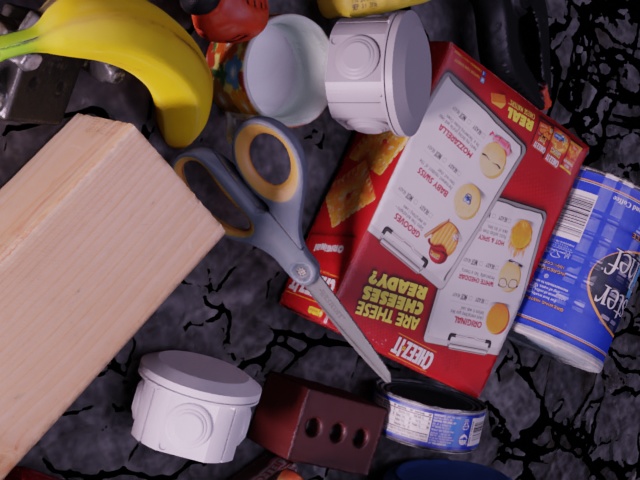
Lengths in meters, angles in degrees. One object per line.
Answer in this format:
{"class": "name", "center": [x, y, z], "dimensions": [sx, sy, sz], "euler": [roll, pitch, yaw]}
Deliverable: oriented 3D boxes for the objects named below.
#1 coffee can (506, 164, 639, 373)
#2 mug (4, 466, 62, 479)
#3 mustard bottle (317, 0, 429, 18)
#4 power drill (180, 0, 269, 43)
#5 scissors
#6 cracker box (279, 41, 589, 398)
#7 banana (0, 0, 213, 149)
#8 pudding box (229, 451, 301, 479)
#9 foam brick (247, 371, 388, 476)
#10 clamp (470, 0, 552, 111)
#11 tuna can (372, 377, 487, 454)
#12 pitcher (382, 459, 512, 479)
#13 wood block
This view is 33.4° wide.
{"class": "coffee can", "center": [0.201, 0.022, 0.852], "dimensions": [0.102, 0.103, 0.140], "euler": [28, 83, -35]}
{"class": "mug", "center": [-0.170, 0.196, 0.643], "dimensions": [0.081, 0.093, 0.117], "euler": [30, 98, -30]}
{"class": "mustard bottle", "center": [0.029, -0.249, 0.705], "dimensions": [0.096, 0.058, 0.191], "euler": [-22, 111, -35]}
{"class": "power drill", "center": [-0.099, -0.207, 0.582], "dimensions": [0.187, 0.057, 0.184], "euler": [-6, 86, -55]}
{"class": "scissors", "center": [-0.004, 0.001, 0.676], "dimensions": [0.201, 0.016, 0.096], "euler": [39, 119, -5]}
{"class": "cracker box", "center": [0.086, -0.014, 0.785], "dimensions": [0.164, 0.072, 0.213], "euler": [28, 84, -34]}
{"class": "banana", "center": [-0.099, -0.097, 0.595], "dimensions": [0.197, 0.070, 0.037], "euler": [28, 45, -67]}
{"class": "pudding box", "center": [-0.053, 0.217, 0.754], "dimensions": [0.113, 0.039, 0.090], "euler": [-32, 117, -25]}
{"class": "foam brick", "center": [-0.001, 0.131, 0.765], "dimensions": [0.078, 0.051, 0.053], "euler": [19, 88, -36]}
{"class": "clamp", "center": [0.130, -0.179, 0.782], "dimensions": [0.164, 0.036, 0.210], "euler": [-49, 131, -43]}
{"class": "tuna can", "center": [0.080, 0.131, 0.800], "dimensions": [0.085, 0.086, 0.034], "euler": [8, 96, -36]}
{"class": "pitcher", "center": [0.091, 0.300, 0.811], "dimensions": [0.144, 0.149, 0.243], "euler": [0, 96, -34]}
{"class": "wood block", "center": [-0.166, 0.033, 0.608], "dimensions": [0.206, 0.090, 0.090], "euler": [-49, 122, -16]}
